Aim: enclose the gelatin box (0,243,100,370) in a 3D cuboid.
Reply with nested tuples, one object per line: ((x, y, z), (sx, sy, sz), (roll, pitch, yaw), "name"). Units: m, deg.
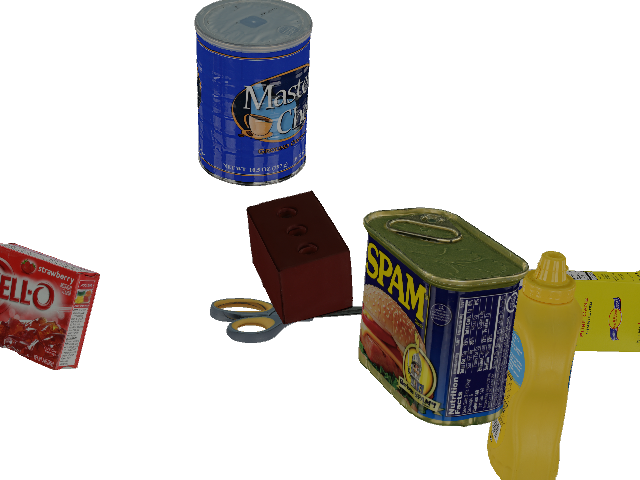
((-0.212, 0.047, 0.784), (0.089, 0.073, 0.030), (17, 5, 25), "gelatin box")

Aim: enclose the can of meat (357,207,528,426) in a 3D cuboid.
((0.060, 0.039, 0.563), (0.057, 0.084, 0.102), (-5, 23, -22), "can of meat")

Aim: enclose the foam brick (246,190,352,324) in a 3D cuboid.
((-0.015, 0.012, 0.752), (0.053, 0.051, 0.078), (-15, 40, -15), "foam brick")

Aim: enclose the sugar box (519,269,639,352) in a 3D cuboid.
((0.298, 0.084, 1.271), (0.176, 0.093, 0.048), (0, 18, -4), "sugar box")

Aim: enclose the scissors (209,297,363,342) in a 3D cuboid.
((-0.023, 0.091, 1.196), (0.201, 0.016, 0.096), (4, 24, -5), "scissors")

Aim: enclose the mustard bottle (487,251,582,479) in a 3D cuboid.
((0.175, 0.099, 0.865), (0.058, 0.192, 0.096), (4, 23, 2), "mustard bottle")

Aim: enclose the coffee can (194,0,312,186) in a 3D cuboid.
((-0.061, -0.135, 0.968), (0.103, 0.140, 0.103), (2, 36, -2), "coffee can")
